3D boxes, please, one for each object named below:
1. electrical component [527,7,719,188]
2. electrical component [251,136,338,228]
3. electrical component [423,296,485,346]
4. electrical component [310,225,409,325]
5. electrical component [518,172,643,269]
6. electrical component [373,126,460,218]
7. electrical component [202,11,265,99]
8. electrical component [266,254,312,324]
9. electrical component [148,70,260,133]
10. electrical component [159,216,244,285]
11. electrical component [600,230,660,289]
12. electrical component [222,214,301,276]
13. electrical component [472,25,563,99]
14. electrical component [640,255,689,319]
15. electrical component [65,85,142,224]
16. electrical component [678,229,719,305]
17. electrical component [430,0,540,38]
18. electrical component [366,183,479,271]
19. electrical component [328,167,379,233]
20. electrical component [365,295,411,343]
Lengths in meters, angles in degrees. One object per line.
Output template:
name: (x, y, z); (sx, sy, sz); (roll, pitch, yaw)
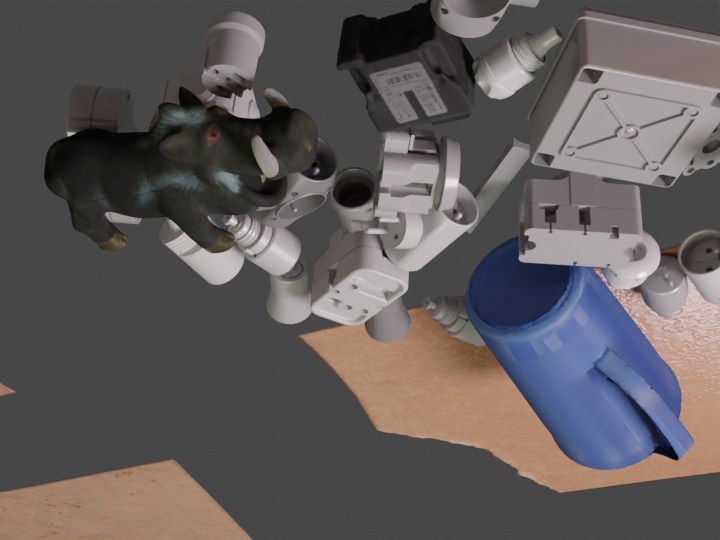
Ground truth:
electrical component: (0.180, -0.114, 0.726); (0.109, 0.056, 0.108); (9, 148, -7)
electrical component: (-0.068, -0.066, 0.834); (0.079, 0.044, 0.077); (-12, 161, -35)
electrical component: (0.094, 0.043, 1.011); (0.078, 0.040, 0.040); (23, 144, -27)
electrical component: (0.000, 0.000, 0.935); (0.054, 0.059, 0.095); (20, 145, -25)
electrical component: (0.173, -0.040, 0.849); (0.089, 0.055, 0.050); (4, 149, 2)
electrical component: (0.043, -0.074, 0.807); (0.057, 0.058, 0.078); (4, 131, -5)
electrical component: (-0.086, -0.144, 0.724); (0.040, 0.046, 0.040); (3, 149, 2)
electrical component: (-0.065, 0.014, 0.986); (0.044, 0.044, 0.065); (4, 144, 1)
electrical component: (-0.112, -0.105, 0.786); (0.080, 0.051, 0.080); (3, 149, 2)
electrical component: (-0.140, -0.026, 0.928); (0.043, 0.043, 0.081); (-11, 145, 25)
electrical component: (0.225, -0.004, 0.913); (0.048, 0.048, 0.062); (4, 155, 1)
electrical component: (-0.086, -0.026, 0.922); (0.040, 0.040, 0.078); (-21, 140, 35)
electrical component: (0.107, -0.141, 0.714); (0.061, 0.035, 0.035); (-31, 134, 31)
electrical component: (0.269, 0.019, 0.948); (0.040, 0.040, 0.078); (-6, 147, 17)
electrical component: (-0.176, -0.085, 0.827); (0.074, 0.052, 0.138); (5, 149, -1)
electrical component: (0.304, 0.004, 0.914); (0.043, 0.043, 0.081); (-15, 144, 29)
electrical component: (0.088, -0.178, 0.645); (0.079, 0.044, 0.077); (7, 149, -5)
electrical component: (0.042, -0.035, 0.865); (0.079, 0.043, 0.077); (0, 153, -35)
electrical component: (-0.003, -0.055, 0.867); (0.040, 0.040, 0.046); (-1, 154, 9)
electrical component: (0.022, 0.032, 1.004); (0.044, 0.044, 0.065); (-1, 143, 9)
